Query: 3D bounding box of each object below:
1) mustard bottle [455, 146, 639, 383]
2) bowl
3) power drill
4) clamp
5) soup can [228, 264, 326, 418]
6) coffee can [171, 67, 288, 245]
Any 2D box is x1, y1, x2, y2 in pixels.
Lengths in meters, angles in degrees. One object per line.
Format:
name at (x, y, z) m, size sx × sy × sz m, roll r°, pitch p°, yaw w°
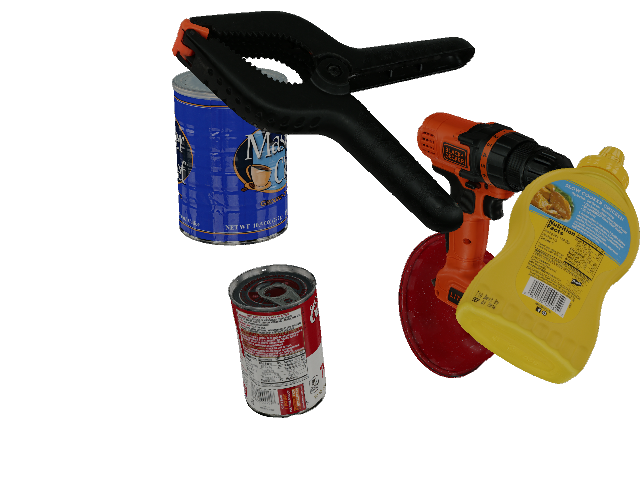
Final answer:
mustard bottle at (0.182, 0.004, 0.788) m, size 0.096 × 0.191 × 0.058 m, roll 31°, pitch -26°, yaw 4°
bowl at (0.161, 0.068, 1.156) m, size 0.161 × 0.162 × 0.055 m, roll 0°, pitch -5°, yaw -40°
power drill at (0.161, -0.016, 0.984) m, size 0.057 × 0.188 × 0.185 m, roll -17°, pitch 27°, yaw -28°
clamp at (0.008, -0.090, 0.688) m, size 0.209 × 0.164 × 0.036 m, roll 12°, pitch -37°, yaw -15°
soup can at (-0.032, 0.079, 0.837) m, size 0.068 × 0.102 × 0.068 m, roll -5°, pitch 27°, yaw 2°
coffee can at (-0.081, -0.079, 0.972) m, size 0.103 × 0.140 × 0.103 m, roll 0°, pitch 22°, yaw 0°
